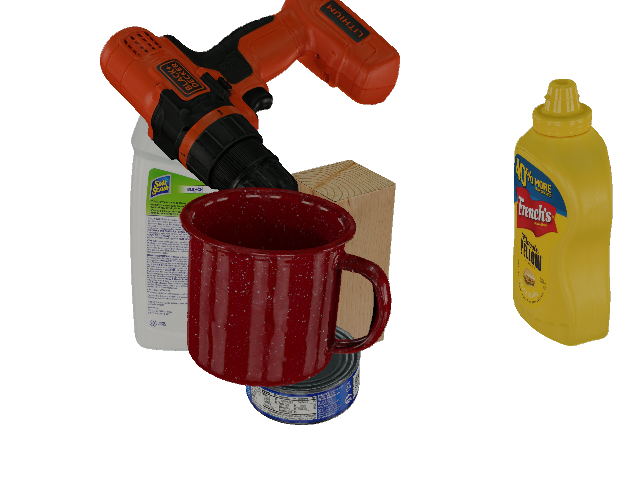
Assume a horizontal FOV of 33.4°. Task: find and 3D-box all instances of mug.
[{"bbox_3d":[-0.019,0.027,0.572,0.117,0.081,0.093,11,23,14],"label":"mug"}]

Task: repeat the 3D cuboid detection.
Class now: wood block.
[{"bbox_3d":[0.021,0.023,1.254,0.090,0.206,0.090,-16,32,-32],"label":"wood block"}]

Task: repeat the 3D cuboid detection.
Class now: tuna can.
[{"bbox_3d":[-0.013,0.096,0.784,0.086,0.034,0.086,-1,32,0],"label":"tuna can"}]

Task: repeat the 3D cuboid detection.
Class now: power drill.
[{"bbox_3d":[-0.033,-0.104,0.749,0.187,0.184,0.057,-29,-24,-37],"label":"power drill"}]

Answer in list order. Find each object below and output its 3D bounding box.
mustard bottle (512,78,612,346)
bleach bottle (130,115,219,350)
[{"bbox_3d":[0.176,-0.025,0.783,0.058,0.192,0.096,-12,28,-12],"label":"mustard bottle"},{"bbox_3d":[-0.119,-0.025,0.956,0.102,0.251,0.068,0,23,-9],"label":"bleach bottle"}]
